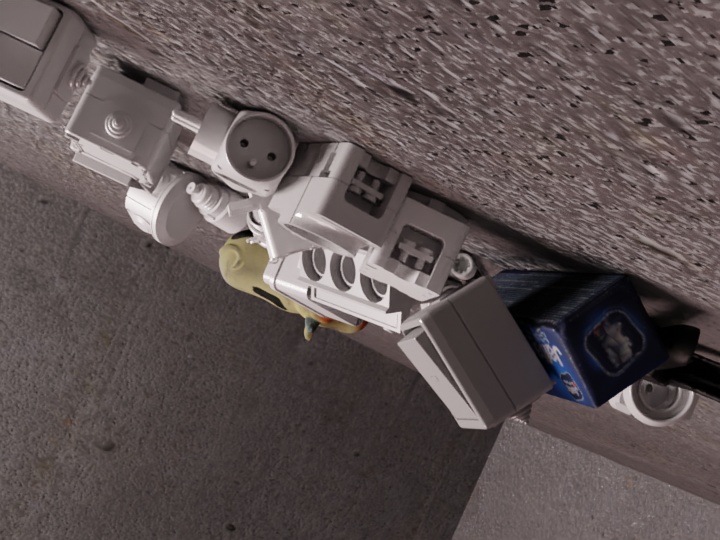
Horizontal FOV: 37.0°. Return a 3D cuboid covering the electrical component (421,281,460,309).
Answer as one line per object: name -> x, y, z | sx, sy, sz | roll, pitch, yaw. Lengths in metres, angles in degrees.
electrical component -> 0.083, 0.031, 1.001 | 0.043, 0.043, 0.062 | 26, 173, -13

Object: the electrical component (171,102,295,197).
electrical component -> -0.084, -0.082, 0.689 | 0.079, 0.043, 0.077 | 26, 174, -10

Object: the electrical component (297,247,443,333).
electrical component -> 0.009, -0.003, 0.876 | 0.063, 0.078, 0.121 | -7, -165, -36

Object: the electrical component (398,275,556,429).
electrical component -> 0.073, 0.061, 0.678 | 0.096, 0.061, 0.062 | 59, 168, 1

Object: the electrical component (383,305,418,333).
electrical component -> 0.042, 0.037, 1.129 | 0.035, 0.061, 0.035 | 25, 174, 3

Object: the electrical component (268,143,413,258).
electrical component -> -0.016, -0.044, 0.682 | 0.050, 0.055, 0.089 | 28, 174, -25

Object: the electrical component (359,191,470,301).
electrical component -> 0.036, -0.017, 0.709 | 0.050, 0.055, 0.089 | 25, 174, -2

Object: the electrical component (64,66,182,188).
electrical component -> -0.160, -0.102, 0.743 | 0.062, 0.061, 0.096 | 26, 174, -7

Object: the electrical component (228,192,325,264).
electrical component -> -0.050, -0.040, 0.759 | 0.081, 0.063, 0.042 | -17, 180, -7

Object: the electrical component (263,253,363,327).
electrical component -> -0.035, 0.001, 1.059 | 0.057, 0.078, 0.113 | 18, 171, 34

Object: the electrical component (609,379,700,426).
electrical component -> 0.237, 0.096, 0.869 | 0.078, 0.058, 0.057 | 24, 177, 2

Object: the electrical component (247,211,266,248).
electrical component -> -0.084, -0.050, 0.983 | 0.048, 0.048, 0.062 | 23, 167, 22

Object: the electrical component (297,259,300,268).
electrical component -> 0.000, 0.000, 0.983 | 0.096, 0.061, 0.062 | 29, 173, -31

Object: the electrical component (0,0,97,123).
electrical component -> -0.207, -0.134, 0.645 | 0.096, 0.061, 0.061 | 25, 174, 3

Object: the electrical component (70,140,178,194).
electrical component -> -0.198, -0.101, 0.907 | 0.062, 0.061, 0.096 | 25, 174, 1

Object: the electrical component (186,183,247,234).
electrical component -> -0.145, -0.067, 1.096 | 0.040, 0.040, 0.078 | 20, 171, 43

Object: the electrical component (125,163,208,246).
electrical component -> -0.197, -0.070, 1.107 | 0.051, 0.080, 0.080 | 29, 176, 23
